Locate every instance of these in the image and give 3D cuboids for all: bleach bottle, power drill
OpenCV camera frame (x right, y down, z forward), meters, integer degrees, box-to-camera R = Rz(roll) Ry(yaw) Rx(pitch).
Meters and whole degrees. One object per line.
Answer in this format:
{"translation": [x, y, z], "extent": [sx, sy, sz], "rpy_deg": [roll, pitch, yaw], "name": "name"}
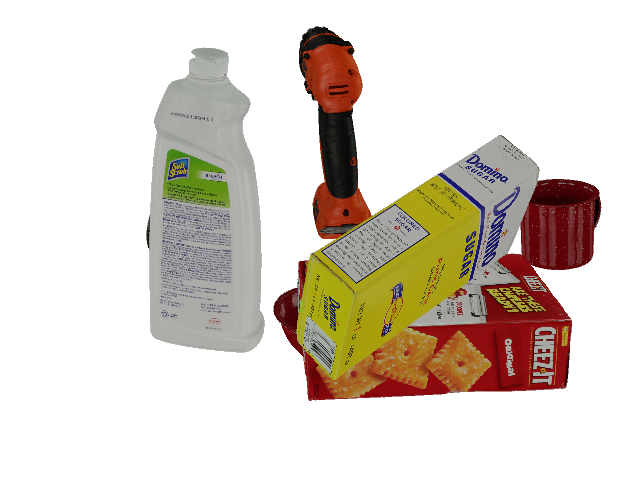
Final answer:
{"translation": [-0.090, -0.033, 0.890], "extent": [0.102, 0.251, 0.068], "rpy_deg": [7, 24, 3], "name": "bleach bottle"}
{"translation": [0.011, -0.109, 1.054], "extent": [0.057, 0.188, 0.184], "rpy_deg": [-8, 24, -1], "name": "power drill"}

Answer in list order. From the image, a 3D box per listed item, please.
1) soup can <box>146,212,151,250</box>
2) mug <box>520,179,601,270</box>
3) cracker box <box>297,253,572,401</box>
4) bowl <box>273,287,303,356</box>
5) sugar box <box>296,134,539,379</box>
{"translation": [-0.129, -0.008, 1.163], "extent": [0.102, 0.068, 0.068], "rpy_deg": [12, 3, 14], "name": "soup can"}
{"translation": [0.280, -0.021, 1.228], "extent": [0.117, 0.081, 0.093], "rpy_deg": [-21, 26, -34], "name": "mug"}
{"translation": [0.089, 0.072, 0.925], "extent": [0.213, 0.072, 0.164], "rpy_deg": [-2, 19, -3], "name": "cracker box"}
{"translation": [0.021, 0.112, 1.317], "extent": [0.162, 0.055, 0.162], "rpy_deg": [5, 23, -2], "name": "bowl"}
{"translation": [0.065, 0.009, 0.693], "extent": [0.176, 0.093, 0.048], "rpy_deg": [-30, 61, -29], "name": "sugar box"}
